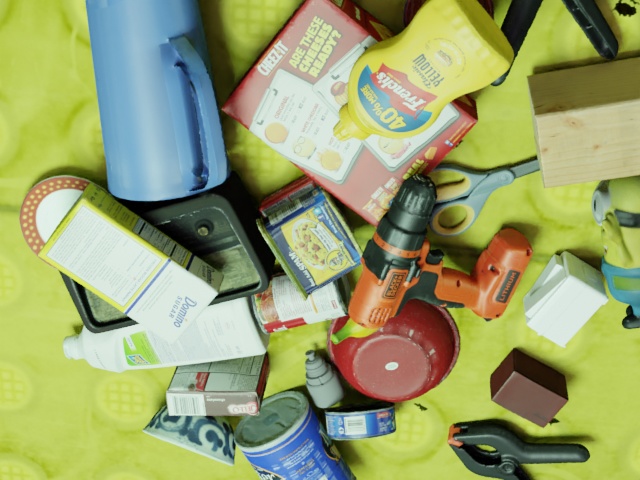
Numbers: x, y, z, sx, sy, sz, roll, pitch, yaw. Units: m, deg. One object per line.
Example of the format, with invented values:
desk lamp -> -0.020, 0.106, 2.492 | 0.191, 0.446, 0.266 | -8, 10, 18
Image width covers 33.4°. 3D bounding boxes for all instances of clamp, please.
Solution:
clamp -> 0.245, 0.268, 1.327 | 0.171, 0.039, 0.120 | 29, 116, -9
clamp -> 0.229, -0.259, 1.034 | 0.164, 0.036, 0.210 | -9, 106, -30

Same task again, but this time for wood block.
wood block -> 0.321, -0.125, 1.077 | 0.206, 0.090, 0.090 | -9, 126, 11

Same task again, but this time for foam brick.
foam brick -> 0.248, 0.177, 1.272 | 0.078, 0.051, 0.053 | 29, 118, -9

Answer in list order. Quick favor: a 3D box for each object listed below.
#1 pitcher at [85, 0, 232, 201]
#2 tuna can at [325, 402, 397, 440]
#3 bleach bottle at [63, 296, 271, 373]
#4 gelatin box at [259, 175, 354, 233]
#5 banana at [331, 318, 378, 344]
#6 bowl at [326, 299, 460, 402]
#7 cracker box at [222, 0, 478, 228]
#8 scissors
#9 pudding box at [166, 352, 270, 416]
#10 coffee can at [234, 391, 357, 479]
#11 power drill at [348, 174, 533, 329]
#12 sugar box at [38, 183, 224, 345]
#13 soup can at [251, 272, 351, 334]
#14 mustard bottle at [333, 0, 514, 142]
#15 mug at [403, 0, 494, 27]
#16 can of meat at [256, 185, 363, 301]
pitcher -> -0.164, -0.167, 1.092 | 0.149, 0.145, 0.243 | -1, 115, 10
tuna can -> 0.050, 0.219, 1.295 | 0.086, 0.086, 0.034 | -6, 87, 9
bleach bottle -> -0.191, 0.106, 1.279 | 0.251, 0.068, 0.102 | -9, 123, 13
gelatin box -> -0.015, -0.023, 1.210 | 0.073, 0.030, 0.089 | -28, 109, 19
banana -> 0.079, 0.034, 1.199 | 0.037, 0.069, 0.198 | 31, 103, 25
bowl -> 0.086, 0.137, 1.269 | 0.162, 0.055, 0.162 | 3, 118, 5
cracker box -> 0.033, -0.142, 1.119 | 0.213, 0.072, 0.164 | 37, 115, -12
scissors -> 0.198, -0.052, 1.178 | 0.202, 0.016, 0.096 | -4, 119, 9
pudding box -> -0.122, 0.173, 1.292 | 0.113, 0.090, 0.039 | 1, 116, 7
coffee can -> -0.029, 0.273, 1.326 | 0.103, 0.102, 0.140 | -23, 113, 17
power drill -> 0.135, 0.018, 1.156 | 0.187, 0.057, 0.185 | 6, 122, -28
sugar box -> -0.201, 0.027, 1.145 | 0.176, 0.048, 0.093 | 35, 117, -15
soup can -> -0.021, 0.065, 1.236 | 0.102, 0.068, 0.068 | -14, 115, 13
mustard bottle -> 0.084, -0.152, 1.023 | 0.192, 0.058, 0.096 | -35, 105, 34
mug -> 0.127, -0.224, 1.058 | 0.093, 0.081, 0.117 | -3, 117, 8
can of meat -> -0.008, 0.001, 1.163 | 0.084, 0.057, 0.102 | -31, 108, 3
